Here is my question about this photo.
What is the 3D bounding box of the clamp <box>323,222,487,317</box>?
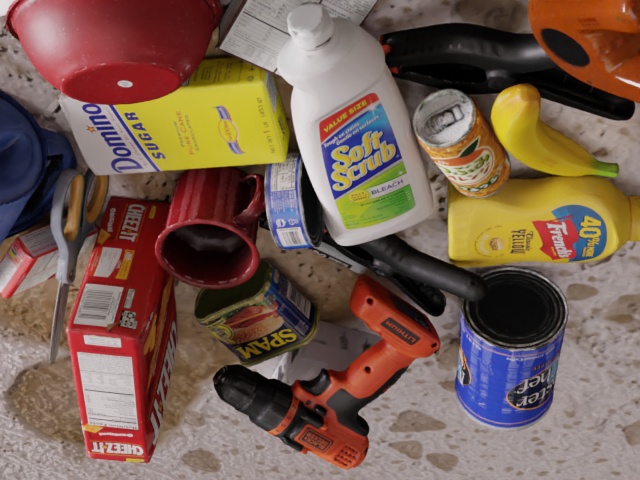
[{"bbox_3d":[0.072,0.017,0.986,0.171,0.039,0.120,32,157,-15],"label":"clamp"}]

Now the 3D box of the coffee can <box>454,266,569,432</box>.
[{"bbox_3d":[0.188,0.110,1.064,0.103,0.102,0.140,1,138,5],"label":"coffee can"}]

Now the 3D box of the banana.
[{"bbox_3d":[0.177,-0.087,0.859,0.070,0.037,0.197,-8,163,33],"label":"banana"}]

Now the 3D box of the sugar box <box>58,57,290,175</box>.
[{"bbox_3d":[-0.121,-0.104,0.901,0.176,0.048,0.093,-6,137,10],"label":"sugar box"}]

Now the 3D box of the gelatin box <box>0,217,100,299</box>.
[{"bbox_3d":[-0.261,0.012,1.015,0.030,0.089,0.073,52,131,7],"label":"gelatin box"}]

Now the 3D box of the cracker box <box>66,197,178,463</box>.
[{"bbox_3d":[-0.183,0.091,1.033,0.072,0.164,0.214,7,138,1],"label":"cracker box"}]

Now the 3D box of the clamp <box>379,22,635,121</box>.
[{"bbox_3d":[0.147,-0.137,0.807,0.210,0.036,0.164,9,168,7],"label":"clamp"}]

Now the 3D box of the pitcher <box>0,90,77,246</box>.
[{"bbox_3d":[-0.333,-0.023,0.962,0.149,0.145,0.243,31,137,-10],"label":"pitcher"}]

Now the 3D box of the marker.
[{"bbox_3d":[-0.007,0.001,1.024,0.121,0.020,0.020,26,134,-21],"label":"marker"}]

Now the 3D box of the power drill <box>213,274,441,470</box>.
[{"bbox_3d":[0.012,0.126,1.055,0.184,0.057,0.188,33,108,-25],"label":"power drill"}]

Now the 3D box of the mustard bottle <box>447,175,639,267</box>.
[{"bbox_3d":[0.211,-0.017,0.954,0.191,0.058,0.096,-2,139,7],"label":"mustard bottle"}]

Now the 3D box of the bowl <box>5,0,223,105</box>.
[{"bbox_3d":[-0.150,-0.142,0.798,0.162,0.055,0.162,-7,169,-1],"label":"bowl"}]

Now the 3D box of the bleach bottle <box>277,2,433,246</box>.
[{"bbox_3d":[0.019,-0.091,0.847,0.102,0.068,0.250,-18,146,9],"label":"bleach bottle"}]

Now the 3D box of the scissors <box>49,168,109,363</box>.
[{"bbox_3d":[-0.224,0.013,0.986,0.016,0.096,0.202,19,127,11],"label":"scissors"}]

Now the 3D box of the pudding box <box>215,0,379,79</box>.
[{"bbox_3d":[-0.017,-0.176,0.816,0.090,0.039,0.114,22,133,-19],"label":"pudding box"}]

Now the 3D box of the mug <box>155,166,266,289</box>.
[{"bbox_3d":[-0.089,-0.021,0.961,0.093,0.081,0.117,33,131,-28],"label":"mug"}]

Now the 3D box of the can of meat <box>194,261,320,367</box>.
[{"bbox_3d":[-0.065,0.074,1.084,0.102,0.057,0.083,-24,128,27],"label":"can of meat"}]

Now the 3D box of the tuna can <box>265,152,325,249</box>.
[{"bbox_3d":[-0.021,-0.035,0.937,0.034,0.086,0.086,-5,137,13],"label":"tuna can"}]
